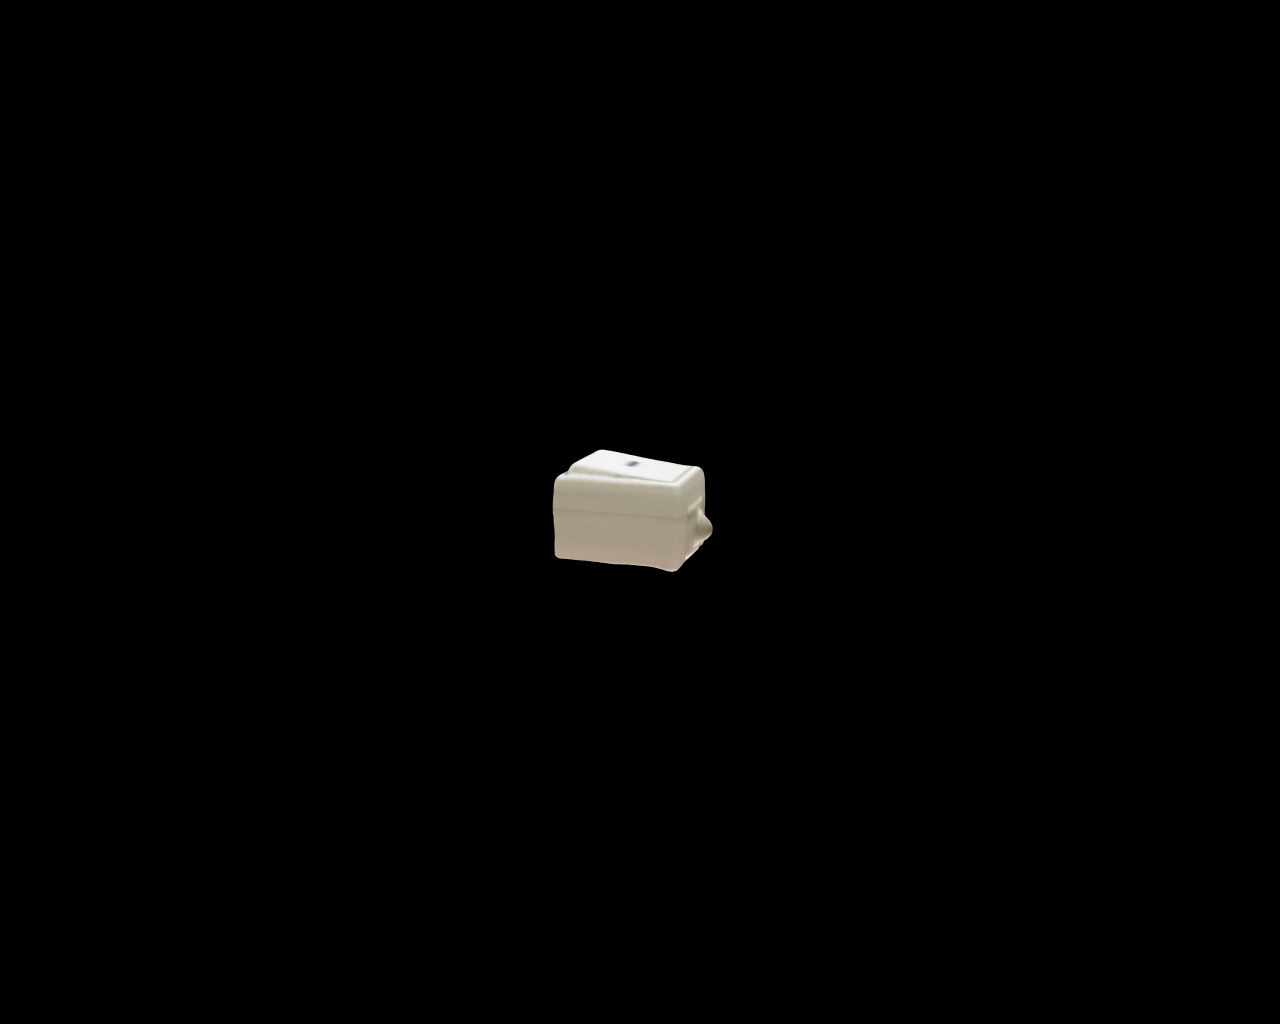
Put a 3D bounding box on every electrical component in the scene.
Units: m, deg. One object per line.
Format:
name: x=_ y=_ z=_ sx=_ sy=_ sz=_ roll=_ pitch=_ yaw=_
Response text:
electrical component: x=0.001 y=-0.003 z=0.650 sx=0.096 sy=0.061 sz=0.062 roll=5 pitch=16 yaw=18
